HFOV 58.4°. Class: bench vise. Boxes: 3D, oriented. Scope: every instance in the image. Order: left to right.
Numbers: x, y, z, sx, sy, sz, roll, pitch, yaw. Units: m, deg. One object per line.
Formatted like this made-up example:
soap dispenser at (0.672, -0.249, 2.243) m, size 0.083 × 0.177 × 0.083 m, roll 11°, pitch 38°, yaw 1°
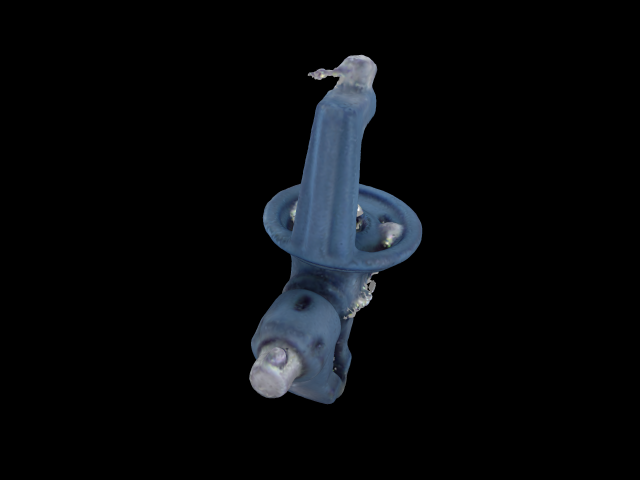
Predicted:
bench vise at (0.016, 0.002, 0.400) m, size 0.121 × 0.220 × 0.207 m, roll 2°, pitch 49°, yaw 2°
